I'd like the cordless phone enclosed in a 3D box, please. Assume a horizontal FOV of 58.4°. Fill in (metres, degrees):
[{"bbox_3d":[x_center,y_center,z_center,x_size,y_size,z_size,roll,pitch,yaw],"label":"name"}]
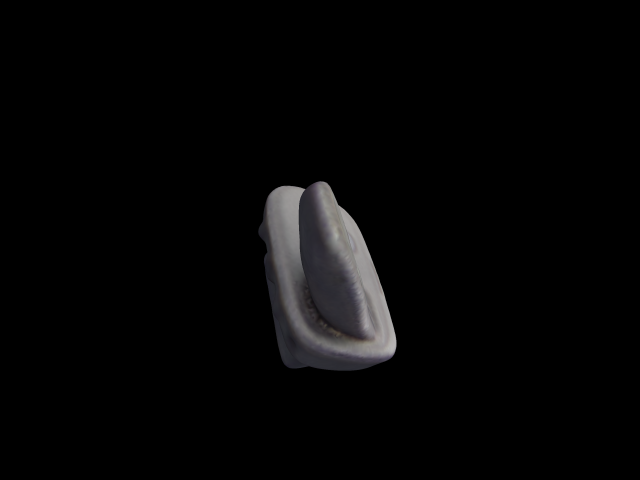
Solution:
[{"bbox_3d":[0.004,0.001,0.400,0.094,0.185,0.147,-14,57,-8],"label":"cordless phone"}]
